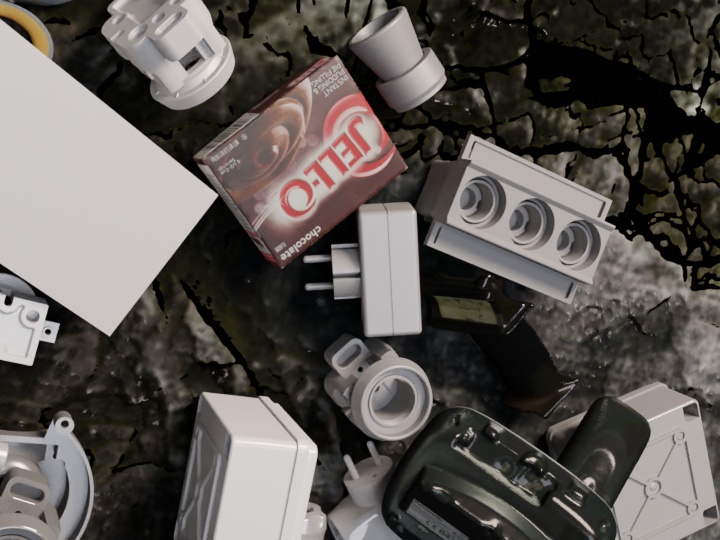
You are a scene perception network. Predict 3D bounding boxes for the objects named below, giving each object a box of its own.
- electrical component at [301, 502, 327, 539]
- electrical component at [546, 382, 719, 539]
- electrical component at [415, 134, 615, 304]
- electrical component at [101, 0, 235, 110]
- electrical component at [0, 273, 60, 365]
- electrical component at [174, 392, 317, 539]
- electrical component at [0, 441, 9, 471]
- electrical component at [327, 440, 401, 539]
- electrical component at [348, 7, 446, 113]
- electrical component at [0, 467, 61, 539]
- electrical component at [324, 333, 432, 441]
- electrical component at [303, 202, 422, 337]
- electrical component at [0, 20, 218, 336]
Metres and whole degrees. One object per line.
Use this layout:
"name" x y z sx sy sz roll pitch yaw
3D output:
"electrical component" -0.048 0.191 0.737 0.043 0.043 0.062 9 97 -22
"electrical component" 0.209 0.157 0.824 0.109 0.056 0.108 -20 106 -17
"electrical component" 0.105 -0.035 0.746 0.121 0.063 0.078 21 91 -23
"electrical component" -0.112 -0.134 0.642 0.058 0.078 0.057 -44 132 -8
"electrical component" -0.214 0.028 0.638 0.066 0.055 0.048 15 94 -23
"electrical component" -0.076 0.143 0.683 0.056 0.109 0.108 9 96 -20
"electrical component" -0.229 0.098 0.598 0.062 0.048 0.048 21 91 -30
"electrical component" 0.013 0.157 0.754 0.077 0.044 0.079 -28 108 -15
"electrical component" 0.025 -0.138 0.708 0.045 0.045 0.055 -40 111 -10
"electrical component" -0.201 0.159 0.611 0.058 0.057 0.078 25 90 -23
"electrical component" 0.015 0.084 0.736 0.058 0.057 0.078 -41 111 -10
"electrical component" 0.000 0.000 0.721 0.076 0.047 0.083 -3 100 -2
"electrical component" -0.191 -0.061 0.616 0.186 0.060 0.105 40 84 -31
